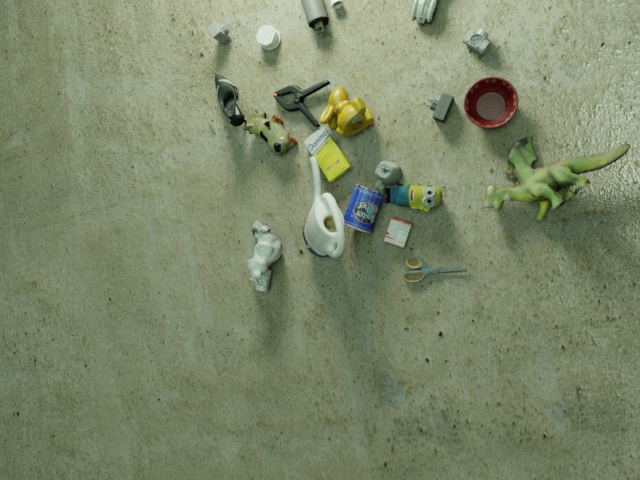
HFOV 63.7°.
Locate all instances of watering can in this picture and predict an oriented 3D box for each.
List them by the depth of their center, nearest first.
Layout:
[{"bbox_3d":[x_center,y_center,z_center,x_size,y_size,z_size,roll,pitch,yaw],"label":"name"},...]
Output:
[{"bbox_3d":[0.005,-0.086,1.717,0.104,0.354,0.220,-7,-27,-23],"label":"watering can"}]

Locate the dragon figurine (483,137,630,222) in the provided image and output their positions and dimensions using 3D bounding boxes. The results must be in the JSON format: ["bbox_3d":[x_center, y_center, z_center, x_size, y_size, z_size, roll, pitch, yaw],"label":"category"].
[{"bbox_3d":[0.672,-0.213,1.544,0.407,0.246,0.121,-42,-21,12],"label":"dragon figurine"}]

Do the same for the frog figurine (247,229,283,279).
[{"bbox_3d":[-0.190,0.056,1.786,0.122,0.163,0.134,7,-37,-11],"label":"frog figurine"}]
